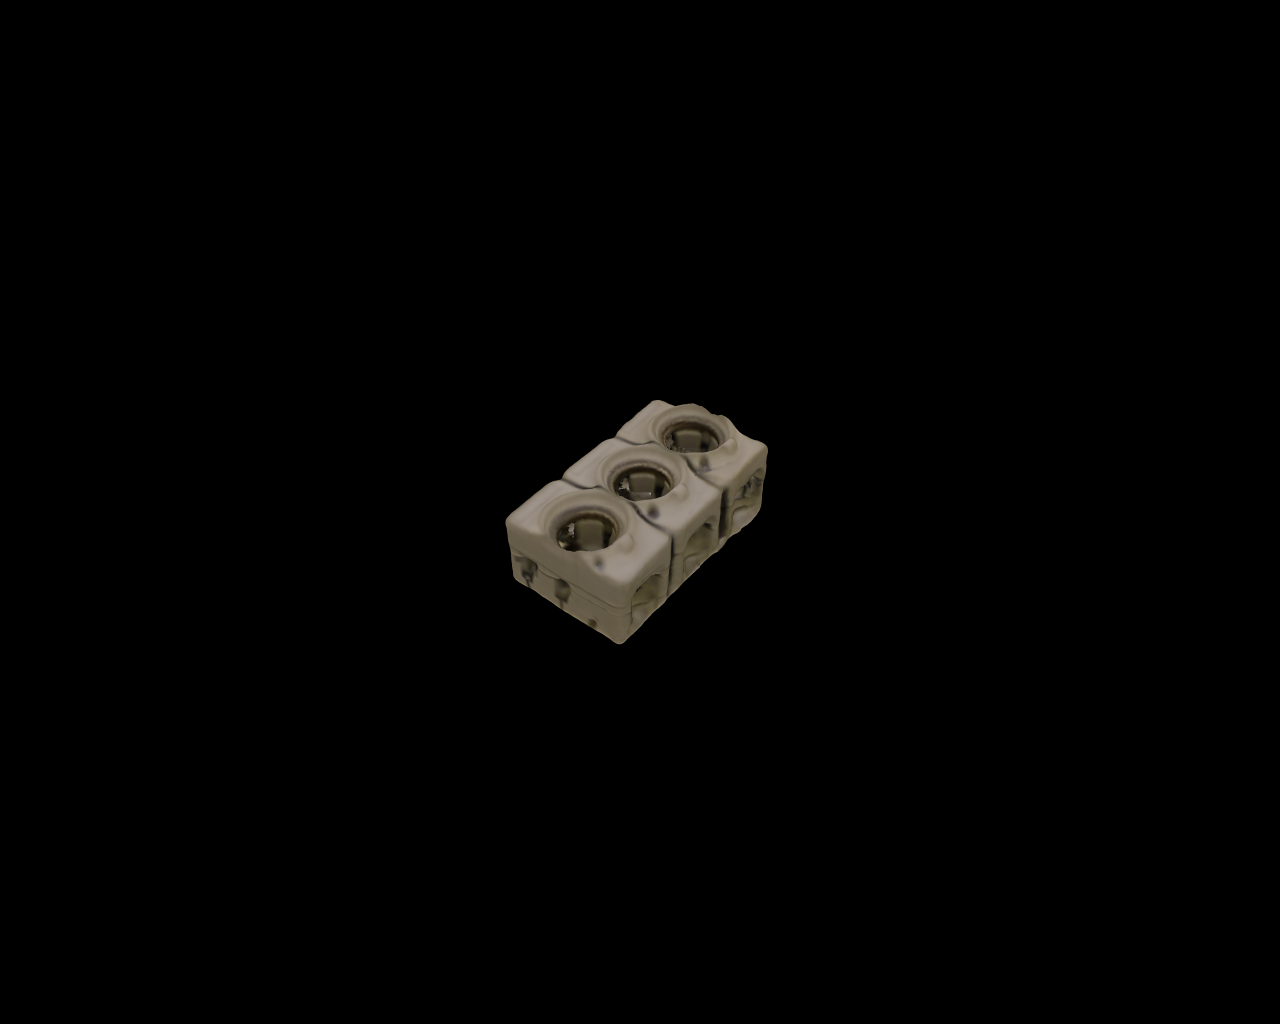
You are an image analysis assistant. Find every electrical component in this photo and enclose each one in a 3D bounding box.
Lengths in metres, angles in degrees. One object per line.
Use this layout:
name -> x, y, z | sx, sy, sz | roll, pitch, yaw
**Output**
electrical component -> 0.001, -0.003, 0.650 | 0.089, 0.061, 0.150 | 27, 49, 26
